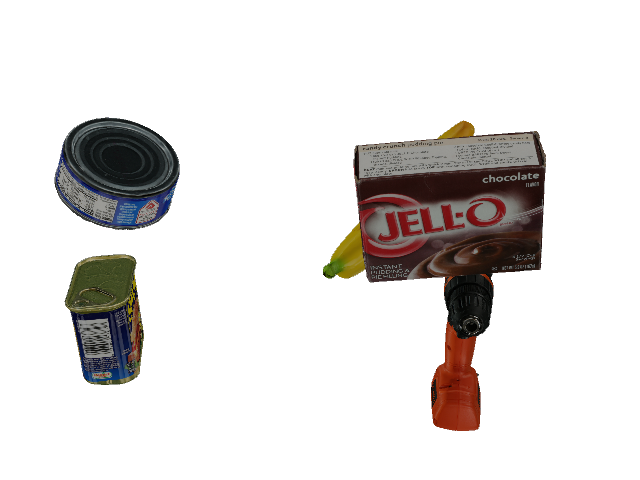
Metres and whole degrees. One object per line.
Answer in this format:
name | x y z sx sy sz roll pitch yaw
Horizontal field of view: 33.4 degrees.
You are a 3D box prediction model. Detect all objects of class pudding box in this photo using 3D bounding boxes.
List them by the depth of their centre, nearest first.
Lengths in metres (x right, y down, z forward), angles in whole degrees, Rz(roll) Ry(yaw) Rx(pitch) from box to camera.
pudding box | 0.079 -0.020 0.656 0.113 0.039 0.090 -6 -43 4

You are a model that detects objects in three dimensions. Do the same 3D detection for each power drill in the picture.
power drill | 0.157 0.111 1.168 0.057 0.188 0.184 6 24 5

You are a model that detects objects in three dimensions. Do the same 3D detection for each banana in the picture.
banana | 0.073 -0.029 0.989 0.037 0.197 0.070 43 -11 -3

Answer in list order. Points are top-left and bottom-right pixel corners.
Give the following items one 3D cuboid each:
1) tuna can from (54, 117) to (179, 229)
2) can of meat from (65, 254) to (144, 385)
tuna can | -0.145 -0.049 0.767 0.086 0.086 0.034 0 -44 -27
can of meat | -0.195 0.073 0.985 0.057 0.084 0.102 -5 26 -2
